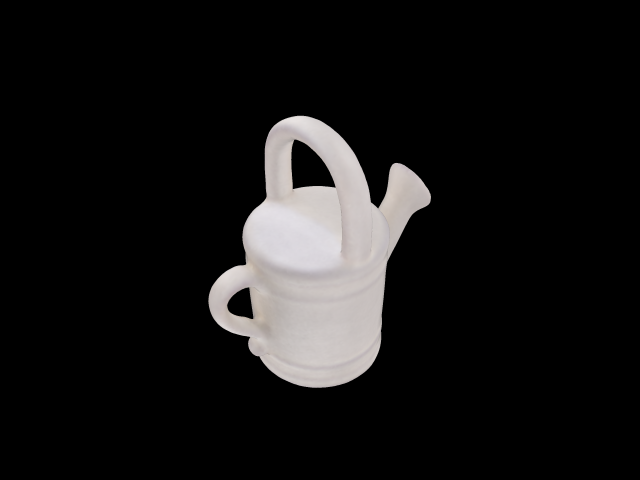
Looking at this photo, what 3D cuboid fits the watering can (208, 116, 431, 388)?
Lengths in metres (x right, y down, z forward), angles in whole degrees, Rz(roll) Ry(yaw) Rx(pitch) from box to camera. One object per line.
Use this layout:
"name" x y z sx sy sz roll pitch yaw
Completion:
"watering can" 0.002 0.000 0.401 0.100 0.194 0.173 21 45 23
